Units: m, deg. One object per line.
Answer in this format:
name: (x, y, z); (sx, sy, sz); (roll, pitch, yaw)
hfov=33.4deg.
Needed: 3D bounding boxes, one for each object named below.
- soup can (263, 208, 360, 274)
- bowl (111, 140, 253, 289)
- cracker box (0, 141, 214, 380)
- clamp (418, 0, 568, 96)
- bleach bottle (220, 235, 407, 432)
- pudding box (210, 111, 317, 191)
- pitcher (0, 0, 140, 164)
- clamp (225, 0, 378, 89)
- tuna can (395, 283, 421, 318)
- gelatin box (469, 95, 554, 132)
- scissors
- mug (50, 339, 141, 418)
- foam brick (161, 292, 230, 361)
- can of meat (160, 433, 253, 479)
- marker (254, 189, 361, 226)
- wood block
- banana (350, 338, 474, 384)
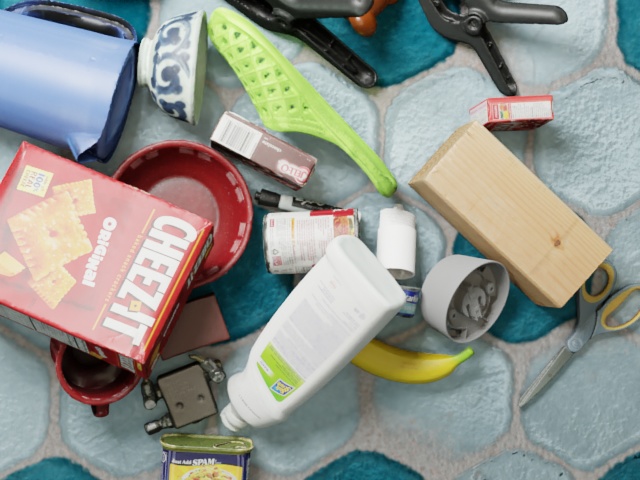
soup can: (-0.008, 0.001, 1.165); (0.102, 0.068, 0.068); (-3, 91, 4)
bowl: (-0.154, -0.027, 1.162); (0.162, 0.055, 0.162); (0, 91, -6)
cracker box: (-0.235, 0.019, 1.067); (0.214, 0.072, 0.164); (23, 70, 3)
clamp: (0.185, -0.249, 1.178); (0.171, 0.039, 0.120); (38, 124, -5)
bleach bottle: (-0.025, 0.113, 1.137); (0.251, 0.068, 0.102); (-46, 76, 24)
pudding box: (-0.062, -0.094, 1.154); (0.113, 0.090, 0.039); (29, 86, -5)
pitcher: (-0.314, -0.183, 1.117); (0.243, 0.149, 0.145); (17, 104, -3)
clamp: (-0.025, -0.240, 1.151); (0.210, 0.164, 0.036); (25, 72, 20)
tuna can: (0.065, 0.060, 1.171); (0.086, 0.086, 0.034); (13, 91, -6)
gelatin box: (0.210, -0.138, 1.181); (0.073, 0.089, 0.030); (-3, 88, -5)
scissors: (0.288, 0.099, 1.230); (0.201, 0.016, 0.096); (-32, 93, -5)
mug: (-0.239, 0.131, 1.135); (0.093, 0.082, 0.117); (-10, 104, -21)
foam brick: (-0.143, 0.094, 1.167); (0.078, 0.051, 0.053); (-18, 92, -6)
can of meat: (-0.126, 0.261, 1.169); (0.102, 0.057, 0.084); (4, 93, -5)
marker: (-0.014, -0.036, 1.195); (0.121, 0.020, 0.020); (13, 89, -6)
wood block: (0.208, -0.027, 1.183); (0.206, 0.090, 0.091); (43, 85, -5)
banana: (0.068, 0.119, 1.193); (0.197, 0.037, 0.070); (18, 103, -5)
